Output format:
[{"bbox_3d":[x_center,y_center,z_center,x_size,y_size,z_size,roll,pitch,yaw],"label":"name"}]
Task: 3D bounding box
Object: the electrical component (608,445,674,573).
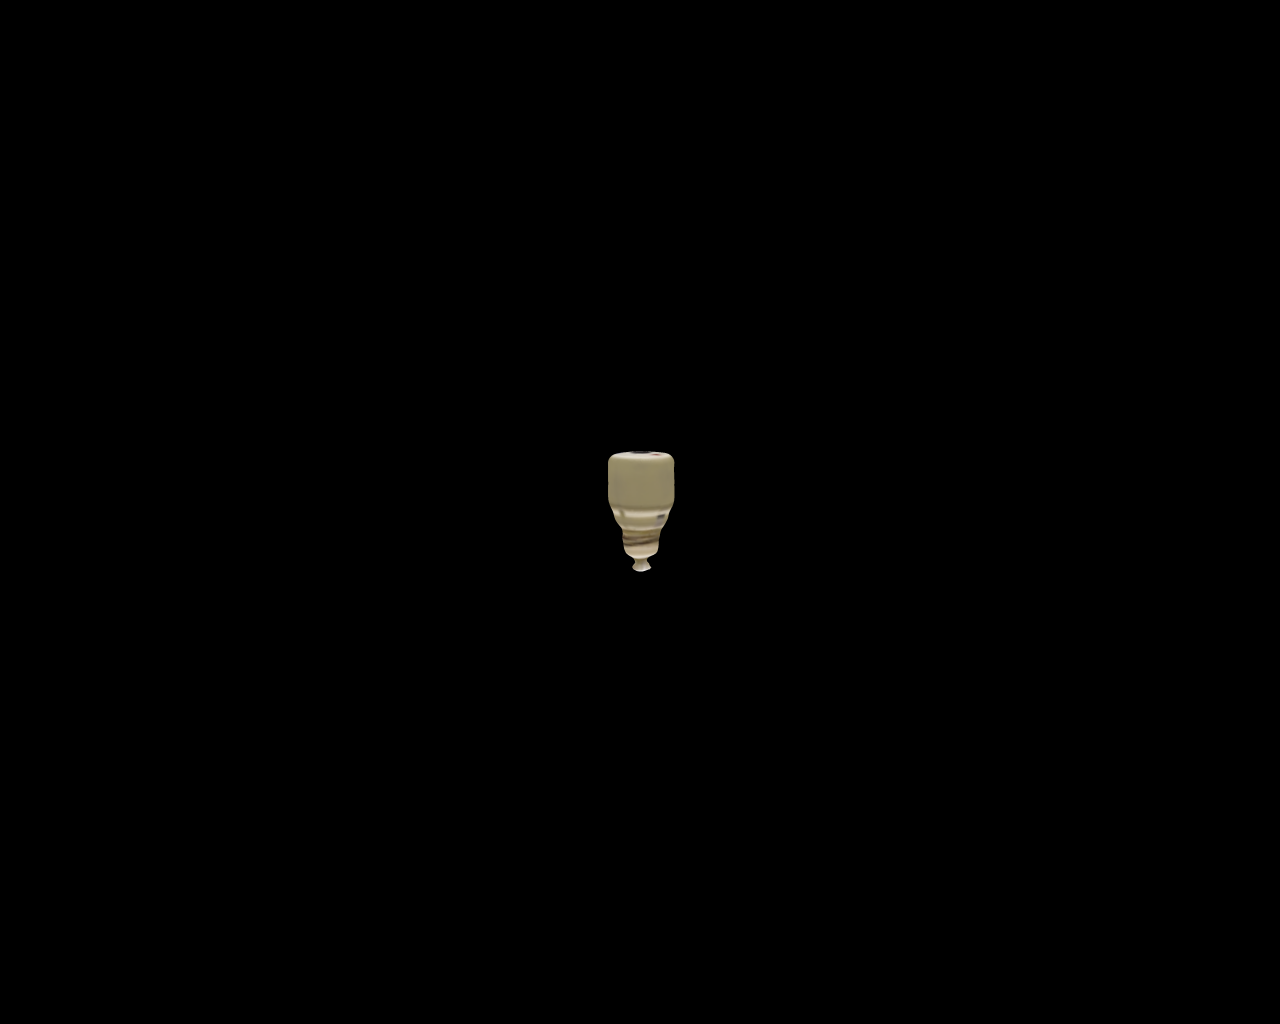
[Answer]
[{"bbox_3d":[0.001,-0.003,0.650,0.040,0.078,0.040,0,9,0],"label":"electrical component"}]
